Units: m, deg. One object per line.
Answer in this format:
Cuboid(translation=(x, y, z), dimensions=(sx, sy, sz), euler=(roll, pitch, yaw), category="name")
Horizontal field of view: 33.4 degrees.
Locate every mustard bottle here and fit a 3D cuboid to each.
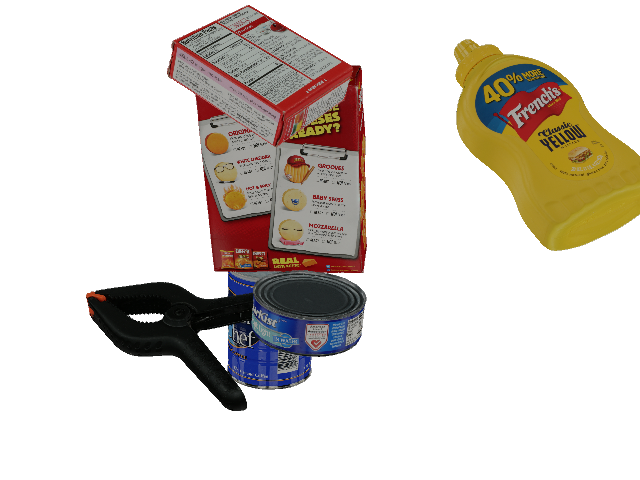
Cuboid(translation=(0.158, -0.085, 0.804), dimensions=(0.096, 0.192, 0.058), euler=(-24, -32, -15), category="mustard bottle")

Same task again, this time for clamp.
Cuboid(translation=(-0.131, 0.088, 1.016), dimensions=(0.210, 0.036, 0.164), euler=(7, 37, 11), category="clamp")

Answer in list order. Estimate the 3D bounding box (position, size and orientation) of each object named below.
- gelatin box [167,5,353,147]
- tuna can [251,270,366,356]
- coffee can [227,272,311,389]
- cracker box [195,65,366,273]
Cuboid(translation=(-0.037, -0.103, 0.654), dimensions=(0.089, 0.030, 0.073), euler=(33, 45, 18), category="gelatin box")
Cuboid(translation=(-0.010, 0.054, 0.806), dimensions=(0.086, 0.034, 0.086), euler=(5, 21, -2), category="tuna can")
Cuboid(translation=(-0.059, 0.090, 1.259), dimensions=(0.103, 0.140, 0.103), euler=(2, 20, -1), category="coffee can")
Cuboid(translation=(-0.036, -0.072, 1.114), dimensions=(0.164, 0.214, 0.072), euler=(0, 29, 6), category="cracker box")
